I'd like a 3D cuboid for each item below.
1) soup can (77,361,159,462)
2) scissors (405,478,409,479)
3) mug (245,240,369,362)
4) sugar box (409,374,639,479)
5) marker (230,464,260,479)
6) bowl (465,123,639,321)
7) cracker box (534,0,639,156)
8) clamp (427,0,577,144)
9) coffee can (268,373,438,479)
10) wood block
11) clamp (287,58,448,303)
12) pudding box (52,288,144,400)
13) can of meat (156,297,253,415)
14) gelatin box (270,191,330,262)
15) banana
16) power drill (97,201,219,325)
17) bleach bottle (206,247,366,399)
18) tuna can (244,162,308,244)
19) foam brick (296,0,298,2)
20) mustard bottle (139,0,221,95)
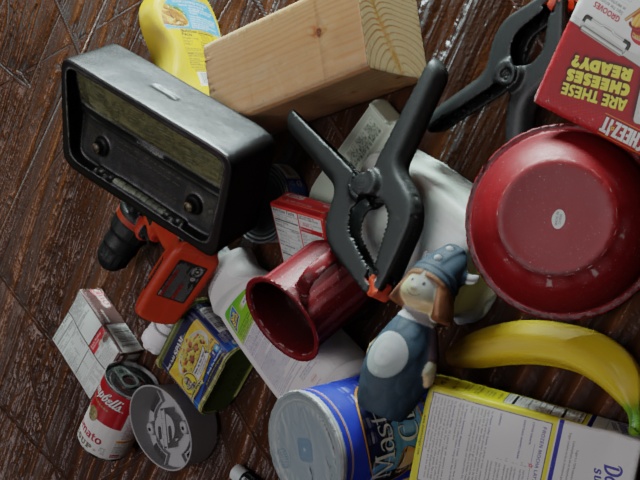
[{"bbox_3d":[-0.240,0.203,1.265,0.069,0.068,0.102,45,120,32],"label":"soup can"},{"bbox_3d":[0.049,0.243,1.039,0.202,0.016,0.096,26,106,39],"label":"scissors"},{"bbox_3d":[-0.007,0.046,0.986,0.093,0.081,0.117,42,147,16],"label":"mug"},{"bbox_3d":[0.168,0.178,0.874,0.176,0.048,0.093,13,101,18],"label":"sugar box"},{"bbox_3d":[-0.050,0.275,1.126,0.121,0.020,0.020,29,110,38],"label":"marker"},{"bbox_3d":[0.189,-0.016,0.843,0.162,0.055,0.162,-1,87,19],"label":"bowl"},{"bbox_3d":[0.278,-0.166,0.788,0.164,0.071,0.214,36,115,37],"label":"cracker box"},{"bbox_3d":[0.171,-0.127,0.906,0.120,0.039,0.172,50,121,29],"label":"clamp"},{"bbox_3d":[0.040,0.171,0.950,0.103,0.140,0.103,13,107,50],"label":"coffee can"},{"bbox_3d":[-0.009,-0.173,1.035,0.207,0.090,0.091,-14,80,42],"label":"wood block"},{"bbox_3d":[0.037,-0.048,0.941,0.165,0.036,0.210,-9,70,34],"label":"clamp"},{"bbox_3d":[-0.276,0.129,1.316,0.114,0.039,0.090,50,120,31],"label":"pudding box"},{"bbox_3d":[-0.121,0.127,1.164,0.084,0.057,0.102,44,119,31],"label":"can of meat"},{"bbox_3d":[-0.007,0.001,1.054,0.073,0.030,0.089,18,130,41],"label":"gelatin box"},{"bbox_3d":[0.191,0.098,0.880,0.198,0.037,0.069,16,56,48],"label":"banana"},{"bbox_3d":[-0.184,0.005,1.180,0.185,0.057,0.188,-55,38,24],"label":"power drill"},{"bbox_3d":[-0.043,0.082,1.090,0.251,0.067,0.103,48,120,33],"label":"bleach bottle"},{"bbox_3d":[-0.052,-0.039,1.114,0.086,0.033,0.086,1,92,42],"label":"tuna can"},{"bbox_3d":[0.016,-0.263,1.036,0.078,0.052,0.051,-24,75,39],"label":"foam brick"},{"bbox_3d":[-0.148,-0.218,1.155,0.058,0.096,0.191,-25,74,40],"label":"mustard bottle"}]
